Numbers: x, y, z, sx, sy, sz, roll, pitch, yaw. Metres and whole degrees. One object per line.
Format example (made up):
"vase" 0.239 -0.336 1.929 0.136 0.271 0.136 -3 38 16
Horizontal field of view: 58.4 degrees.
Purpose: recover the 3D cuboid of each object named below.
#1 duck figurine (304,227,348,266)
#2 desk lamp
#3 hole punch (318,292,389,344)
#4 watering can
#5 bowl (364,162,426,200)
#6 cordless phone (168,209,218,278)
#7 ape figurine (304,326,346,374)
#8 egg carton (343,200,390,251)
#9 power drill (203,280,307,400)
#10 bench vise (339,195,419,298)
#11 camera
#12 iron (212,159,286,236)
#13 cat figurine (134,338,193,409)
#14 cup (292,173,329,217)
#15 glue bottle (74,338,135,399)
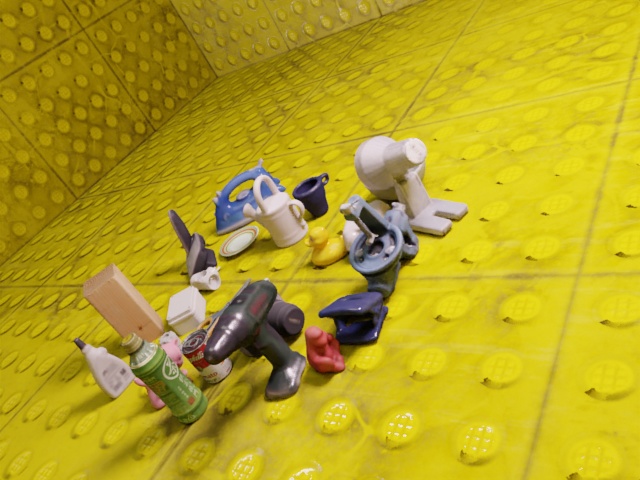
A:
"duck figurine" 0.012 0.005 1.360 0.104 0.086 0.077 -20 31 20
"desk lamp" 0.195 -0.133 1.268 0.118 0.214 0.202 -44 31 -21
"hole punch" 0.063 0.136 1.100 0.108 0.091 0.101 -11 35 33
"watering can" -0.125 -0.080 1.513 0.172 0.194 0.101 -24 30 14
"bowl" 0.197 -0.151 1.441 0.167 0.075 0.167 -23 29 14
"cordless phone" -0.381 0.008 1.630 0.094 0.185 0.147 -34 29 -5
"ape figurine" 0.002 0.198 1.060 0.076 0.092 0.078 -7 37 37
"egg carton" 0.111 -0.030 1.338 0.107 0.069 0.150 -18 31 23
"power drill" -0.112 0.193 1.054 0.075 0.209 0.229 -16 32 25
"bench vise" 0.108 -0.019 1.165 0.121 0.220 0.207 -18 31 23
"camera" -0.111 0.167 1.207 0.136 0.101 0.143 4 44 47
"iron" -0.241 -0.133 1.765 0.258 0.142 0.118 -33 29 -3
"cat figurine" -0.339 0.278 1.234 0.128 0.118 0.067 -39 30 -14
"cup" -0.008 -0.120 1.567 0.118 0.095 0.091 -41 30 -18
"glue bottle" -0.507 0.286 1.326 0.037 0.173 0.078 1 42 45
